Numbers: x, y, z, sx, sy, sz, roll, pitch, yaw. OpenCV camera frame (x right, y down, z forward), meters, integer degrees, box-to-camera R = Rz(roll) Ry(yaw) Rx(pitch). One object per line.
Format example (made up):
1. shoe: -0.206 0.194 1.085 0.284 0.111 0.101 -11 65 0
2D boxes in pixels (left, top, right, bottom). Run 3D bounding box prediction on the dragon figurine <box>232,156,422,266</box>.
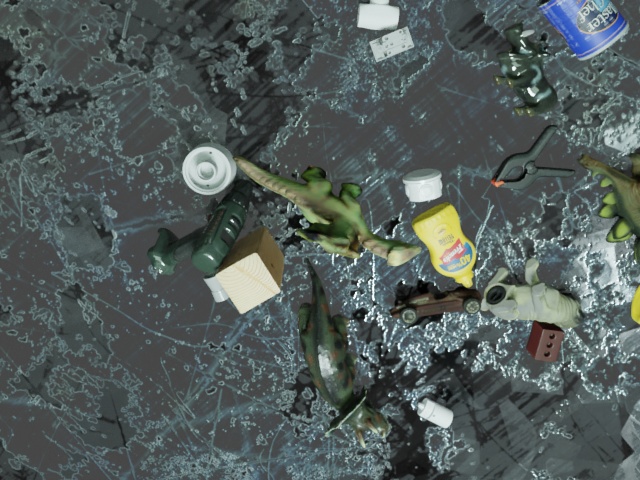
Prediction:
1. dragon figurine: 0.003 -0.051 1.008 0.409 0.246 0.120 21 108 -8
